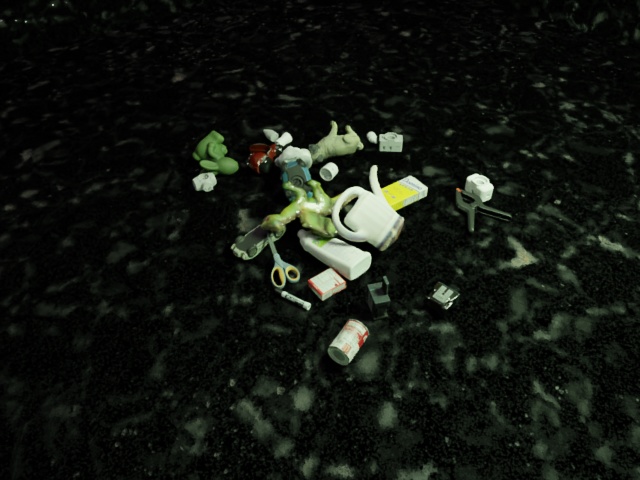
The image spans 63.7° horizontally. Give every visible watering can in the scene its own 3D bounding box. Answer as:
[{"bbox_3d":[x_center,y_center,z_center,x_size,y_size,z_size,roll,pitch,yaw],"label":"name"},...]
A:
[{"bbox_3d":[0.176,-0.100,1.658,0.225,0.102,0.355,37,49,2],"label":"watering can"}]

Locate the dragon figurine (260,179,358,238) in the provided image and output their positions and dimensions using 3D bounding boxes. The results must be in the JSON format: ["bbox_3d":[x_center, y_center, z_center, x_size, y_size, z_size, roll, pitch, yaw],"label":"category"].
[{"bbox_3d":[0.005,-0.085,1.683,0.411,0.119,0.248,-5,45,-16],"label":"dragon figurine"}]

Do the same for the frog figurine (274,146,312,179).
[{"bbox_3d":[-0.101,-0.308,1.928,0.137,0.120,0.163,-17,54,12],"label":"frog figurine"}]
